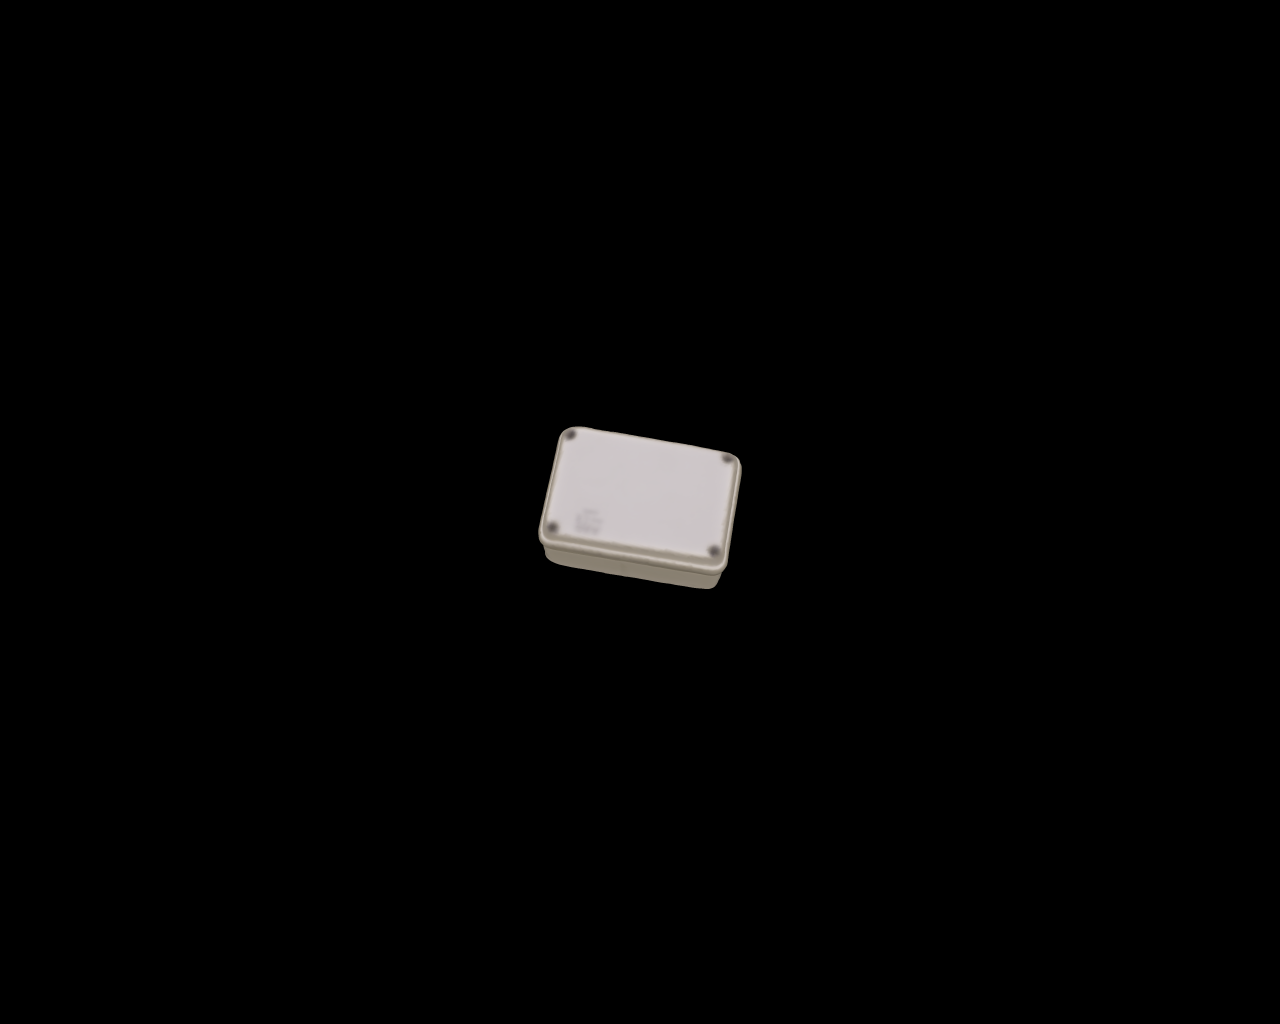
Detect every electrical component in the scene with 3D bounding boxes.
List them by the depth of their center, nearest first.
[{"bbox_3d":[0.001,-0.003,0.650,0.113,0.078,0.057,10,-20,3],"label":"electrical component"}]
